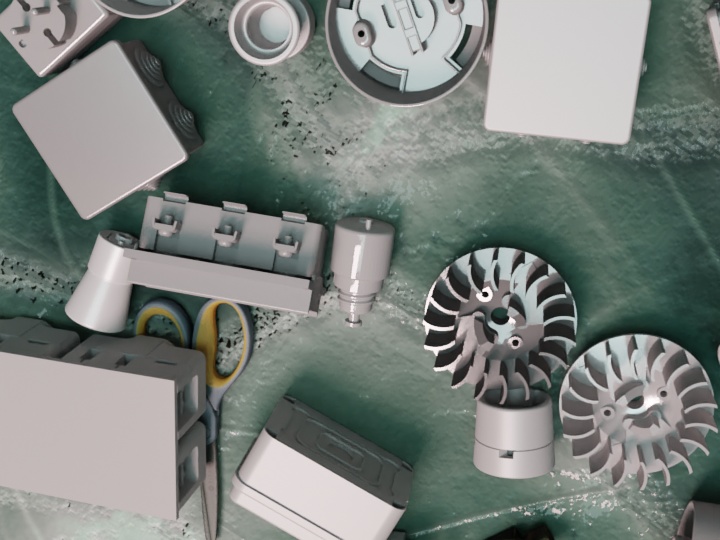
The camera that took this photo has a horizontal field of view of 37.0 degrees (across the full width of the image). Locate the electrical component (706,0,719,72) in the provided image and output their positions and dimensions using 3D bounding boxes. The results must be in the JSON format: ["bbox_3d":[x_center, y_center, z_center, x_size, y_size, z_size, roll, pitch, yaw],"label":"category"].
[{"bbox_3d":[0.236,-0.118,0.616,0.048,0.100,0.099,-12,104,26],"label":"electrical component"}]

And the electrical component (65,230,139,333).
[{"bbox_3d":[-0.175,0.005,0.752,0.044,0.044,0.065,24,104,2],"label":"electrical component"}]

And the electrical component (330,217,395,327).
[{"bbox_3d":[0.000,0.000,0.721,0.040,0.040,0.078,9,108,7],"label":"electrical component"}]

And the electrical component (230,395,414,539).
[{"bbox_3d":[-0.026,0.148,0.750,0.113,0.078,0.057,30,106,0],"label":"electrical component"}]

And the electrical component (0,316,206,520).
[{"bbox_3d":[-0.204,0.100,0.764,0.186,0.060,0.105,8,110,14],"label":"electrical component"}]

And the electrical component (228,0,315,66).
[{"bbox_3d":[-0.054,-0.153,0.676,0.045,0.055,0.045,3,107,9],"label":"electrical component"}]

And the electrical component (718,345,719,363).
[{"bbox_3d":[0.274,0.076,0.670,0.064,0.099,0.099,-33,99,11],"label":"electrical component"}]

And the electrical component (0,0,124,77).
[{"bbox_3d":[-0.198,-0.161,0.686,0.066,0.076,0.047,-37,98,17],"label":"electrical component"}]

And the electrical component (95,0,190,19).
[{"bbox_3d":[-0.130,-0.208,0.667,0.099,0.064,0.099,3,107,9],"label":"electrical component"}]

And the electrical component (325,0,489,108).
[{"bbox_3d":[0.030,-0.153,0.657,0.099,0.064,0.099,3,107,9],"label":"electrical component"}]

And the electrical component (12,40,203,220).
[{"bbox_3d":[-0.164,-0.095,0.715,0.100,0.048,0.099,-28,100,16],"label":"electrical component"}]

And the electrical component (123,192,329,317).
[{"bbox_3d":[-0.085,-0.011,0.718,0.121,0.079,0.063,10,86,7],"label":"electrical component"}]

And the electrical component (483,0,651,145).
[{"bbox_3d":[0.125,-0.128,0.657,0.100,0.048,0.099,7,107,7],"label":"electrical component"}]

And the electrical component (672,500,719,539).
[{"bbox_3d":[0.237,0.203,0.714,0.064,0.099,0.099,13,108,12],"label":"electrical component"}]

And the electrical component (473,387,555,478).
[{"bbox_3d":[0.105,0.108,0.729,0.055,0.055,0.047,1,103,9],"label":"electrical component"}]

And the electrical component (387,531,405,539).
[{"bbox_3d":[0.008,0.226,0.761,0.056,0.089,0.050,2,107,9],"label":"electrical component"}]
